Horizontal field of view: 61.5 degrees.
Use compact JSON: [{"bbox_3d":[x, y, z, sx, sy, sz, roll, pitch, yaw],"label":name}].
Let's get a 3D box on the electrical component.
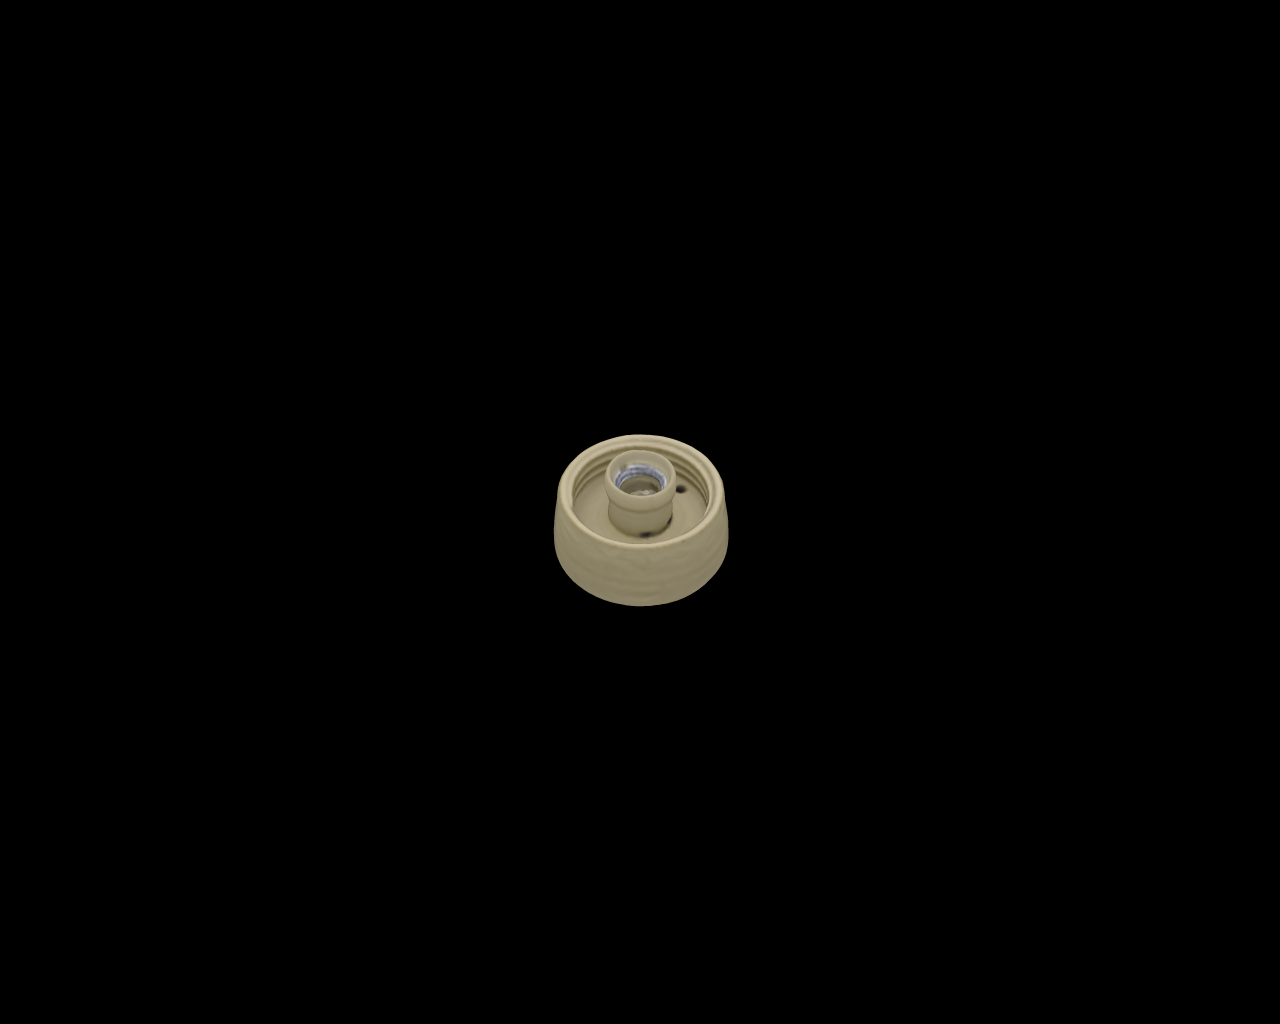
[{"bbox_3d":[0.001,-0.003,0.650,0.108,0.108,0.060,0,-44,0],"label":"electrical component"}]
